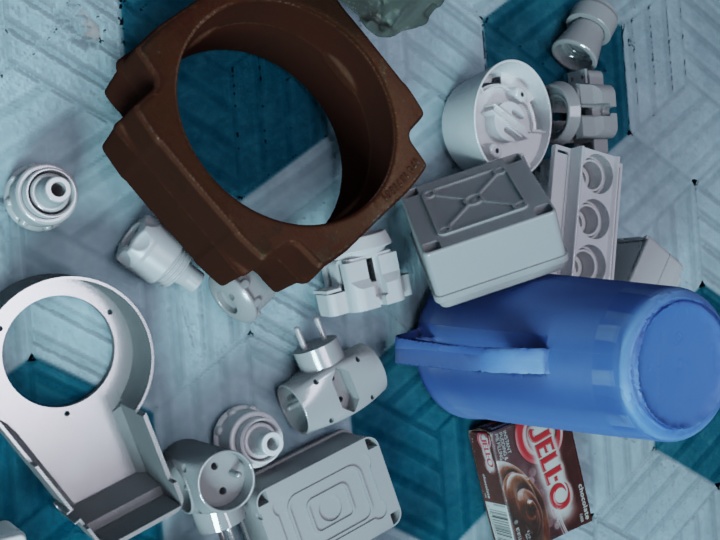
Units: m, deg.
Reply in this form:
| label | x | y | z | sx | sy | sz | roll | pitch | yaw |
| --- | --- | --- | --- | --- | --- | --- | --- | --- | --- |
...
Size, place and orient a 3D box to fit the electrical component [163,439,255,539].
| label | x | y | z | sx | sy | sz | roll | pitch | yaw |
| --- | --- | --- | --- | --- | --- | --- | --- | --- | --- |
| electrical component | -0.106 | 0.164 | 0.776 | 0.044 | 0.077 | 0.079 | -21 | 99 | -29 |

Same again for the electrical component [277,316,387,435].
| label | x | y | z | sx | sy | sz | roll | pitch | yaw |
| --- | --- | --- | --- | --- | --- | --- | --- | --- | --- |
| electrical component | -0.028 | 0.076 | 0.844 | 0.077 | 0.043 | 0.079 | -26 | 101 | -28 |

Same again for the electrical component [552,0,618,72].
| label | x | y | z | sx | sy | sz | roll | pitch | yaw |
| --- | --- | --- | --- | --- | --- | --- | --- | --- | --- |
| electrical component | 0.208 | -0.217 | 0.991 | 0.045 | 0.045 | 0.055 | 38 | 70 | -23 |

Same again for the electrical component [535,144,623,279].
| label | x | y | z | sx | sy | sz | roll | pitch | yaw |
| --- | --- | --- | --- | --- | --- | --- | --- | --- | --- |
| electrical component | 0.190 | -0.042 | 0.960 | 0.079 | 0.063 | 0.121 | 11 | 80 | -29 |

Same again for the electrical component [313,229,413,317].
| label | x | y | z | sx | sy | sz | roll | pitch | yaw |
| --- | --- | --- | --- | --- | --- | --- | --- | --- | --- |
| electrical component | 0.000 | 0.000 | 0.856 | 0.078 | 0.058 | 0.057 | -15 | 98 | -29 |

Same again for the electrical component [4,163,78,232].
| label | x | y | z | sx | sy | sz | roll | pitch | yaw |
| --- | --- | --- | --- | --- | --- | --- | --- | --- | --- |
| electrical component | -0.213 | -0.052 | 0.733 | 0.048 | 0.062 | 0.048 | 1 | 87 | -30 |

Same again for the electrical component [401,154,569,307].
| label | x | y | z | sx | sy | sz | roll | pitch | yaw |
| --- | --- | --- | --- | --- | --- | --- | --- | --- | --- |
| electrical component | 0.097 | -0.034 | 0.859 | 0.109 | 0.108 | 0.056 | -19 | 122 | 2 |

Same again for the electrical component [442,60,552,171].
| label | x | y | z | sx | sy | sz | roll | pitch | yaw |
| --- | --- | --- | --- | --- | --- | --- | --- | --- | --- |
| electrical component | 0.121 | -0.126 | 0.926 | 0.099 | 0.064 | 0.099 | 2 | 87 | -30 |

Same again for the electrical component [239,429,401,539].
| label | x | y | z | sx | sy | sz | roll | pitch | yaw |
| --- | --- | --- | --- | --- | --- | --- | --- | --- | --- |
| electrical component | -0.035 | 0.179 | 0.827 | 0.113 | 0.057 | 0.078 | -23 | 99 | -28 |

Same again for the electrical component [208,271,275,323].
| label | x | y | z | sx | sy | sz | roll | pitch | yaw |
| --- | --- | --- | --- | --- | --- | --- | --- | --- | --- |
| electrical component | -0.081 | 0.006 | 0.817 | 0.062 | 0.048 | 0.048 | -44 | 109 | -31 |

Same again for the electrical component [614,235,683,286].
| label | x | y | z | sx | sy | sz | roll | pitch | yaw |
| --- | --- | --- | --- | --- | --- | --- | --- | --- | --- |
| electrical component | 0.247 | 0.024 | 0.993 | 0.061 | 0.062 | 0.096 | 35 | 71 | -24 |

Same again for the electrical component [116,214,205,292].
| label | x | y | z | sx | sy | sz | roll | pitch | yaw |
| --- | --- | --- | --- | --- | --- | --- | --- | --- | --- |
| electrical component | -0.142 | -0.008 | 0.783 | 0.062 | 0.043 | 0.043 | 38 | 70 | -25 |

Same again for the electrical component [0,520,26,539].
| label | x | y | z | sx | sy | sz | roll | pitch | yaw |
| --- | --- | --- | --- | --- | --- | --- | --- | --- | --- |
| electrical component | -0.249 | 0.207 | 0.702 | 0.062 | 0.061 | 0.096 | -9 | 92 | -30 |

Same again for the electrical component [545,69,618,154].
| label | x | y | z | sx | sy | sz | roll | pitch | yaw |
| --- | --- | --- | --- | --- | --- | --- | --- | --- | --- |
| electrical component | 0.192 | -0.141 | 0.972 | 0.057 | 0.058 | 0.078 | -4 | 90 | -32 |

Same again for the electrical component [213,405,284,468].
| label | x | y | z | sx | sy | sz | roll | pitch | yaw |
| --- | --- | --- | --- | --- | --- | --- | --- | --- | --- |
| electrical component | -0.078 | 0.126 | 0.802 | 0.048 | 0.062 | 0.048 | 1 | 87 | -30 |
